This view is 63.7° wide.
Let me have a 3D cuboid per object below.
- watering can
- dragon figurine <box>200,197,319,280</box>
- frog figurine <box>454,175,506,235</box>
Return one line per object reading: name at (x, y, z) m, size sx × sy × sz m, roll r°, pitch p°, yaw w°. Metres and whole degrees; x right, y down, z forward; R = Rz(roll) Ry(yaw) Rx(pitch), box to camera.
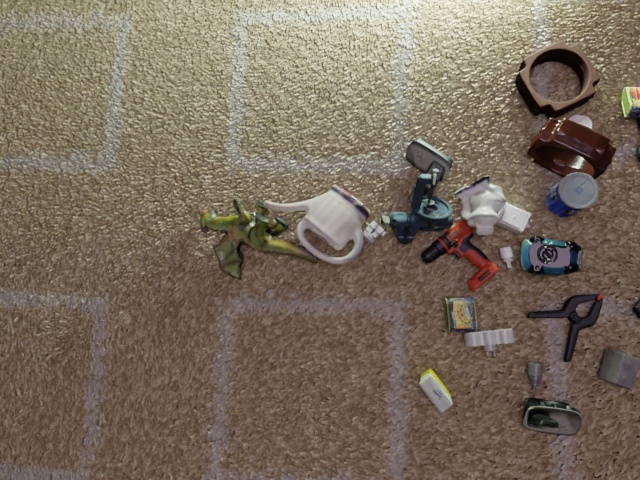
watering can at (0.005, -0.080, 1.593) m, size 0.351 × 0.225 × 0.102 m, roll 39°, pitch -8°, yaw 18°
dragon figurine at (-0.223, 0.017, 1.637) m, size 0.413 × 0.240 × 0.123 m, roll 41°, pitch 16°, yaw 11°
frog figurine at (0.481, -0.090, 1.511) m, size 0.137 × 0.161 × 0.121 m, roll -22°, pitch -17°, yaw 9°
